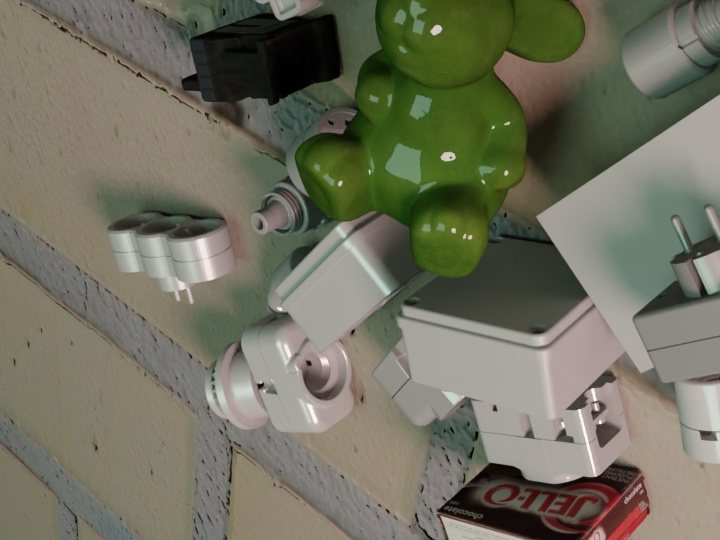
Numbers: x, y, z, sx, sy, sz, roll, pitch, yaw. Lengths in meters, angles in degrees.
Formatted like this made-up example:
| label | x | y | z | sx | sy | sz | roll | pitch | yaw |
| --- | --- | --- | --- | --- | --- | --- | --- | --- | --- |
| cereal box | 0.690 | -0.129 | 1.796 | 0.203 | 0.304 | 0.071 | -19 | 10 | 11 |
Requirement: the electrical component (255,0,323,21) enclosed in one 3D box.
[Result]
| label | x | y | z | sx | sy | sz | roll | pitch | yaw |
| --- | --- | --- | --- | --- | --- | --- | --- | --- | --- |
| electrical component | -0.040 | -0.206 | 0.692 | 0.058 | 0.057 | 0.078 | -12 | 104 | 48 |

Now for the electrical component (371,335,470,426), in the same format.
| label | x | y | z | sx | sy | sz | roll | pitch | yaw |
| --- | --- | --- | --- | --- | --- | --- | --- | --- | --- |
| electrical component | 0.059 | 0.065 | 0.755 | 0.059 | 0.054 | 0.095 | 49 | 138 | 12 |

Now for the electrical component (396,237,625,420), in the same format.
| label | x | y | z | sx | sy | sz | roll | pitch | yaw |
| --- | --- | --- | --- | --- | --- | --- | --- | --- | --- |
| electrical component | 0.098 | 0.031 | 0.655 | 0.109 | 0.109 | 0.056 | 12 | 123 | 41 |

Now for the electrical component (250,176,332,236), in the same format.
| label | x | y | z | sx | sy | sz | roll | pitch | yaw |
| --- | --- | --- | --- | --- | --- | --- | --- | --- | --- |
| electrical component | -0.053 | -0.045 | 0.796 | 0.048 | 0.062 | 0.048 | 23 | 127 | 34 |

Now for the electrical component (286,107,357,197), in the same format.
| label | x | y | z | sx | sy | sz | roll | pitch | yaw |
| --- | --- | --- | --- | --- | --- | --- | --- | --- | --- |
| electrical component | -0.019 | -0.079 | 0.749 | 0.047 | 0.055 | 0.055 | -26 | 93 | 53 |

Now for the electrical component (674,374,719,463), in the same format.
| label | x | y | z | sx | sy | sz | roll | pitch | yaw |
| --- | --- | --- | --- | --- | --- | --- | --- | --- | --- |
| electrical component | 0.208 | 0.077 | 0.613 | 0.055 | 0.055 | 0.047 | -2 | 107 | 46 |

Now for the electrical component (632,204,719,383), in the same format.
| label | x | y | z | sx | sy | sz | roll | pitch | yaw |
| --- | --- | --- | --- | --- | --- | --- | --- | --- | --- |
| electrical component | 0.174 | 0.005 | 0.515 | 0.083 | 0.047 | 0.075 | -20 | 98 | 49 |

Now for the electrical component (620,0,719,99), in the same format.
| label | x | y | z | sx | sy | sz | roll | pitch | yaw |
| --- | --- | --- | --- | --- | --- | --- | --- | --- | --- |
| electrical component | 0.170 | -0.118 | 0.547 | 0.078 | 0.040 | 0.040 | -28 | 92 | 49 |

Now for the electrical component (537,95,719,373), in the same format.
| label | x | y | z | sx | sy | sz | roll | pitch | yaw |
| --- | --- | --- | --- | --- | --- | --- | --- | --- | --- |
| electrical component | 0.197 | -0.034 | 0.554 | 0.105 | 0.060 | 0.186 | 57 | 139 | 3 |

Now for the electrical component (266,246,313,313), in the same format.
| label | x | y | z | sx | sy | sz | roll | pitch | yaw |
| --- | --- | --- | --- | --- | --- | --- | --- | --- | --- |
| electrical component | -0.052 | 0.013 | 0.845 | 0.040 | 0.040 | 0.078 | 55 | 139 | 6 |

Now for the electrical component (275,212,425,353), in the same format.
| label | x | y | z | sx | sy | sz | roll | pitch | yaw |
| --- | --- | --- | --- | --- | --- | --- | --- | --- | --- |
| electrical component | 0.000 | 0.000 | 0.758 | 0.057 | 0.078 | 0.113 | 52 | 139 | 4 |

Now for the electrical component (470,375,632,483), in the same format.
| label | x | y | z | sx | sy | sz | roll | pitch | yaw |
| --- | --- | --- | --- | --- | --- | --- | --- | --- | --- |
| electrical component | 0.127 | 0.103 | 0.712 | 0.089 | 0.050 | 0.055 | -1 | 111 | 45 |

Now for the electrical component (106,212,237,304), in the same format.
| label | x | y | z | sx | sy | sz | roll | pitch | yaw |
| --- | --- | --- | --- | --- | --- | --- | --- | --- | --- |
| electrical component | -0.161 | -0.005 | 0.935 | 0.138 | 0.052 | 0.073 | 8 | 118 | 42 |

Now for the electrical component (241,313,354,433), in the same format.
| label | x | y | z | sx | sy | sz | roll | pitch | yaw |
| --- | --- | --- | --- | --- | --- | --- | --- | --- | --- |
| electrical component | -0.047 | 0.082 | 0.871 | 0.059 | 0.054 | 0.095 | -8 | 107 | 47 |
